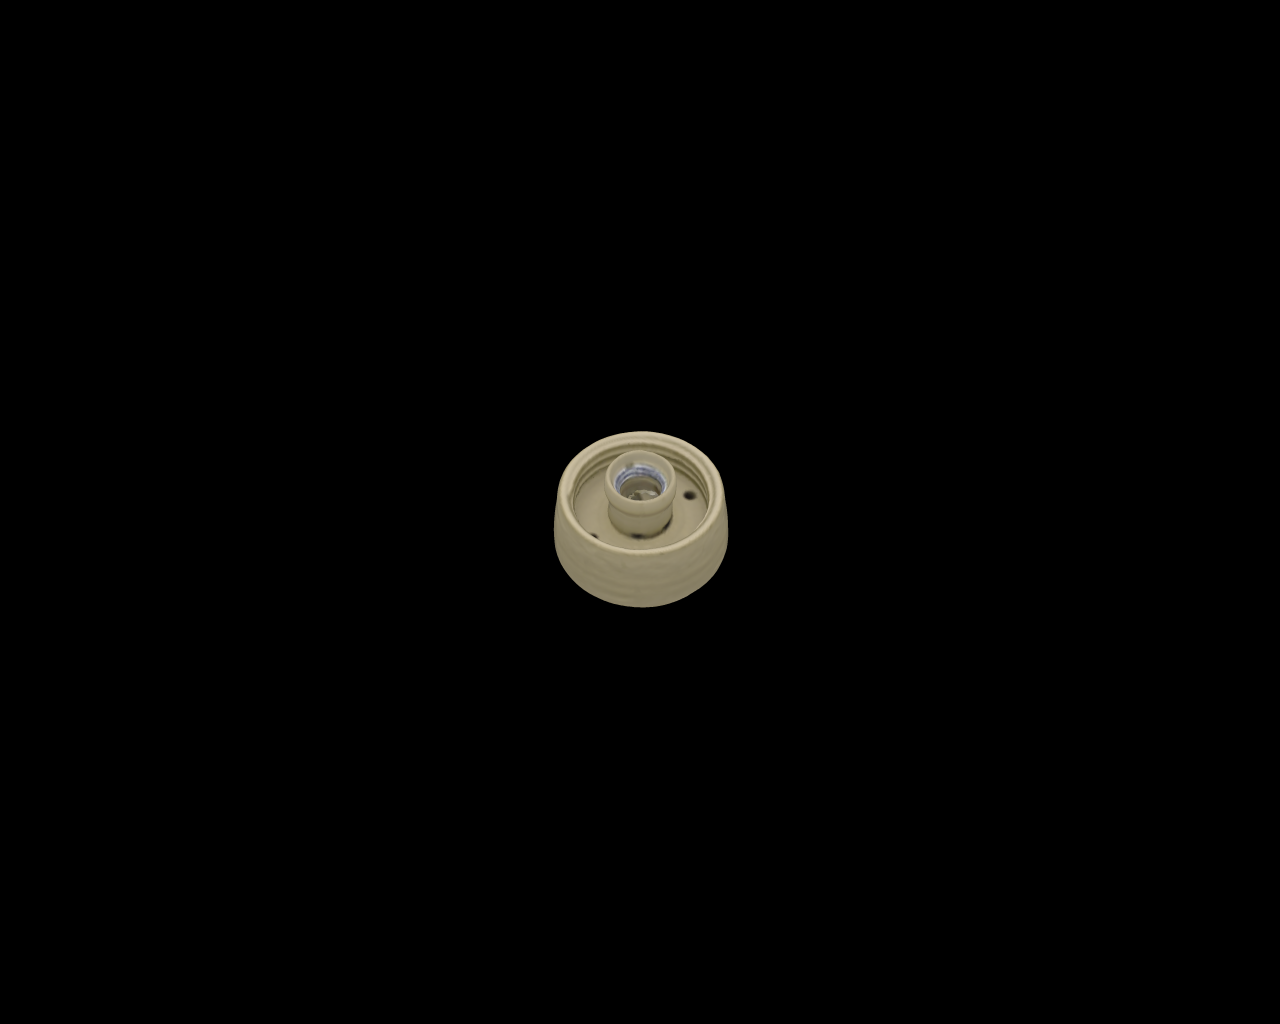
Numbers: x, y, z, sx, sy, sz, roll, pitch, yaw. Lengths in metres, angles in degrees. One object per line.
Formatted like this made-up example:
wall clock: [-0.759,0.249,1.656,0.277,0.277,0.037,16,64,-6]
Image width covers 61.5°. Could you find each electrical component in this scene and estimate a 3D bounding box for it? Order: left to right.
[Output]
electrical component: [0.001,-0.003,0.650,0.108,0.108,0.060,0,-39,0]
